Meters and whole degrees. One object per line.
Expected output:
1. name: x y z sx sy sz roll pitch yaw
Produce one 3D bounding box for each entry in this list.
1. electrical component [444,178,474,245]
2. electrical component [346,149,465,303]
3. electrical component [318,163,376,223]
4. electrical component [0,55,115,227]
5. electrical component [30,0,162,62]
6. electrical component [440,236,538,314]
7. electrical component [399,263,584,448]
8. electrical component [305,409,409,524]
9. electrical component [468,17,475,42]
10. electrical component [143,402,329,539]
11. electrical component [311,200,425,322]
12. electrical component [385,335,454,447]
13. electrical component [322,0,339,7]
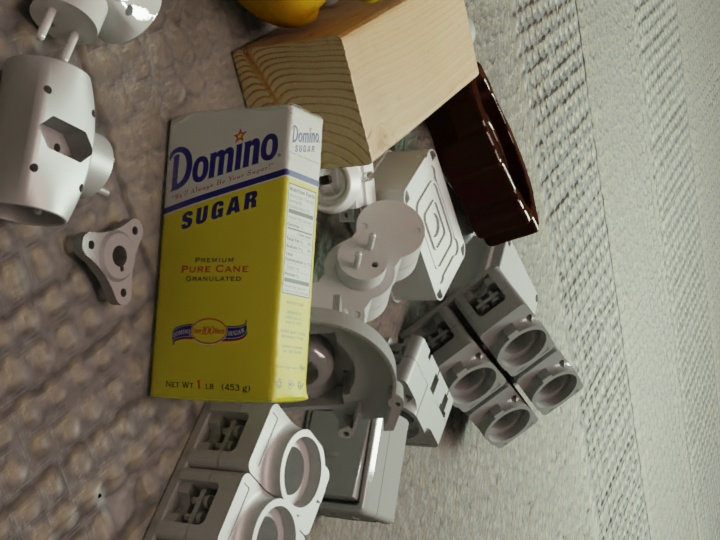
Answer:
1. electrical component: 0.069 -0.055 0.965 0.081 0.043 0.043 45 51 -51
2. electrical component: 0.038 -0.036 0.893 0.078 0.057 0.113 -58 138 -44
3. electrical component: -0.016 -0.068 0.811 0.055 0.048 0.066 -24 111 -67
4. electrical component: -0.156 -0.060 0.559 0.079 0.043 0.077 27 66 -59
5. electrical component: -0.150 -0.147 0.570 0.077 0.044 0.079 49 49 -50
6. electrical component: 0.128 0.025 1.055 0.113 0.057 0.078 56 43 -45
7. electrical component: 0.129 0.088 0.993 0.186 0.105 0.060 47 7 -50
8. electrical component: -0.007 0.135 0.804 0.061 0.062 0.096 38 57 -55
9. electrical component: 0.076 -0.212 0.985 0.078 0.040 0.040 -42 125 -54
10. electrical component: -0.078 0.168 0.674 0.089 0.062 0.150 59 41 -42
11. electrical component: 0.000 0.000 0.781 0.138 0.052 0.073 -53 167 -29
12. electrical component: 0.036 0.104 0.894 0.089 0.050 0.055 63 38 -38
13. electrical component: -0.030 -0.226 0.791 0.048 0.048 0.062 -54 141 -47
